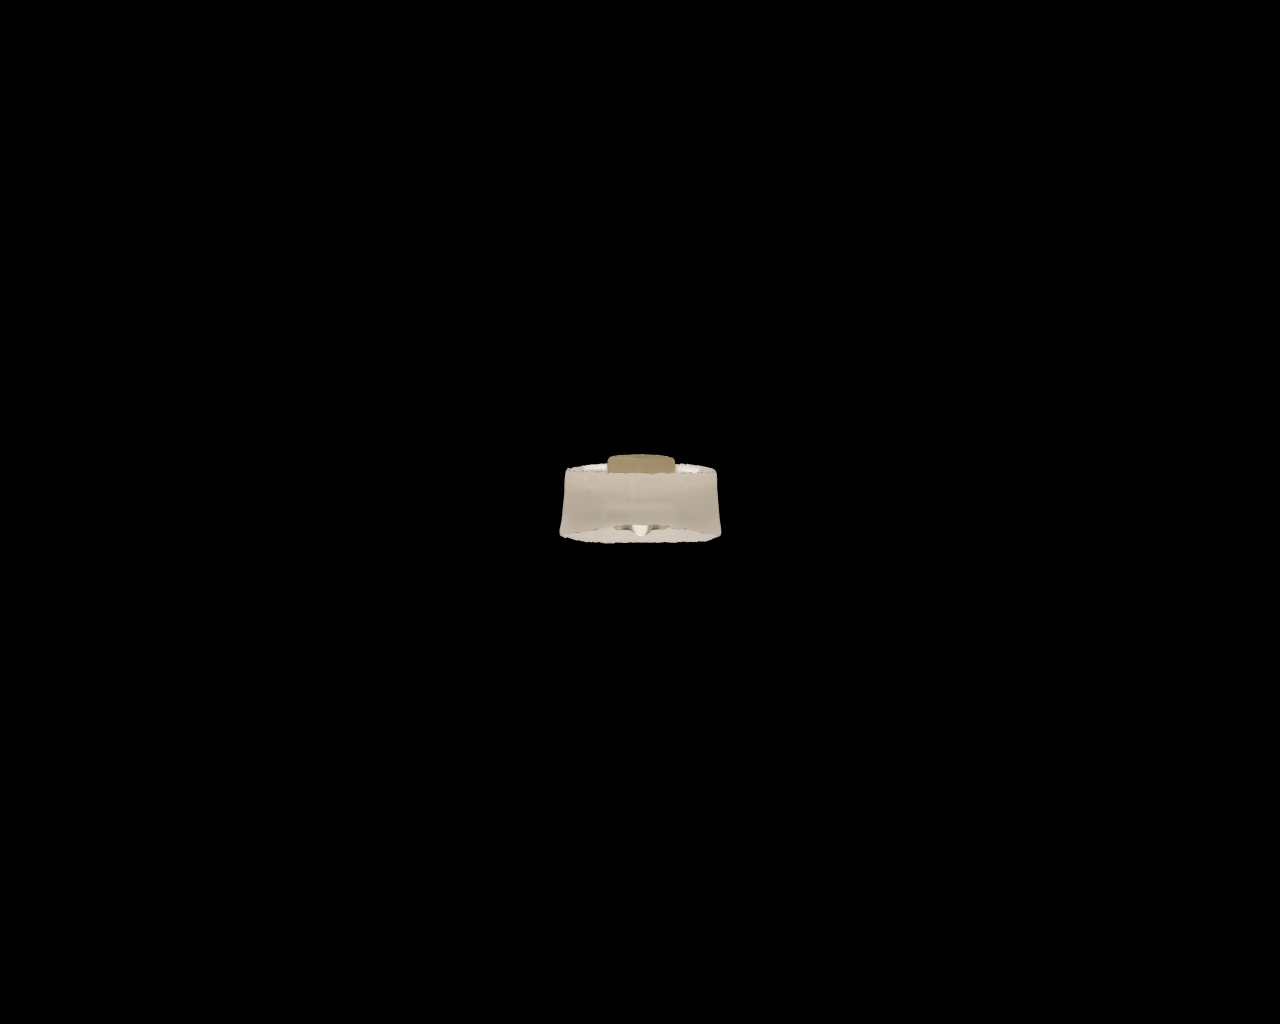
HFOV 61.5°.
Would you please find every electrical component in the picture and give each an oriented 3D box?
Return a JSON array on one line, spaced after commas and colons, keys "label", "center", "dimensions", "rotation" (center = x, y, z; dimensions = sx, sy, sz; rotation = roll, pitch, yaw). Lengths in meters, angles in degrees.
[{"label": "electrical component", "center": [0.001, -0.003, 0.650], "dimensions": [0.099, 0.064, 0.099], "rotation": [0, 7, 0]}]
